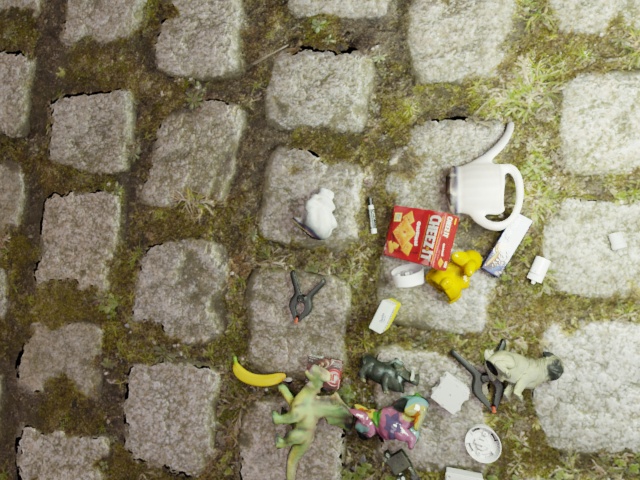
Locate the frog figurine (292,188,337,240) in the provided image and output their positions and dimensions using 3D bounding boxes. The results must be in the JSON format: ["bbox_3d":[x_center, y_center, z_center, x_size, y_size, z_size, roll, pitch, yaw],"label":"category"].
[{"bbox_3d":[0.005,-0.084,1.667,0.136,0.123,0.160,41,87,-20],"label":"frog figurine"}]

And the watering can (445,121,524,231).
[{"bbox_3d":[0.497,-0.196,1.568,0.224,0.102,0.352,0,73,15],"label":"watering can"}]

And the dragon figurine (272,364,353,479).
[{"bbox_3d":[-0.017,0.577,1.618,0.242,0.123,0.406,-6,101,8],"label":"dragon figurine"}]
